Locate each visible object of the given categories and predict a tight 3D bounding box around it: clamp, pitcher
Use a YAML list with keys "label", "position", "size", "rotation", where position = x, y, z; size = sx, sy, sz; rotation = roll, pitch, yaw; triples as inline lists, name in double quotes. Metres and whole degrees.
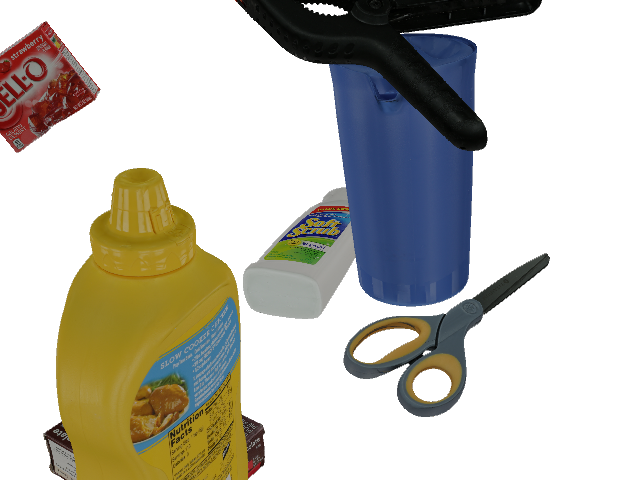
- label: "clamp"
  position: [0.037, -0.139, 0.717]
  size: [0.210, 0.164, 0.036]
  rotation: [14, -39, 5]
- label: "pitcher"
  position: [0.085, -0.070, 1.009]
  size: [0.149, 0.243, 0.145]
  rotation: [-19, 28, -27]

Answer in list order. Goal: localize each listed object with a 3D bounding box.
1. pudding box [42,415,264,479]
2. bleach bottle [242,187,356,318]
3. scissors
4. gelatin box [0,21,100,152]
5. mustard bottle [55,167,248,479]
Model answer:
- label: "pudding box"
  position: [-0.106, 0.135, 0.686]
  size: [0.114, 0.039, 0.089]
  rotation: [17, 33, 31]
- label: "bleach bottle"
  position: [-0.002, 0.000, 1.323]
  size: [0.103, 0.068, 0.250]
  rotation: [7, 33, 19]
- label: "scissors"
  position: [0.114, 0.069, 0.786]
  size: [0.201, 0.016, 0.096]
  rotation: [-17, 49, -22]
- label: "gelatin box"
  position: [-0.242, -0.127, 0.892]
  size: [0.089, 0.073, 0.030]
  rotation: [-31, 22, 13]
- label: "mustard bottle"
  position: [-0.069, 0.060, 0.449]
  size: [0.058, 0.192, 0.096]
  rotation: [16, 32, 25]
